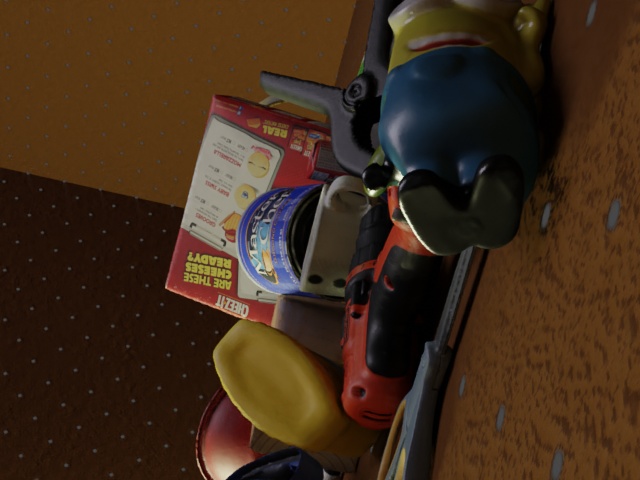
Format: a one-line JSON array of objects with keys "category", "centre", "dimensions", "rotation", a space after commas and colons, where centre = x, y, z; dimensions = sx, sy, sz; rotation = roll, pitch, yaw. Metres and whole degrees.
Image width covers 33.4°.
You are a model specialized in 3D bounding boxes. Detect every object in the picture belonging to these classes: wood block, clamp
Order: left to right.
[{"category": "wood block", "centre": [-0.006, 0.119, 0.955], "dimensions": [0.206, 0.090, 0.091], "rotation": [-92, 16, -79]}, {"category": "clamp", "centre": [0.043, -0.123, 0.854], "dimensions": [0.165, 0.036, 0.210], "rotation": [-46, 50, 20]}]

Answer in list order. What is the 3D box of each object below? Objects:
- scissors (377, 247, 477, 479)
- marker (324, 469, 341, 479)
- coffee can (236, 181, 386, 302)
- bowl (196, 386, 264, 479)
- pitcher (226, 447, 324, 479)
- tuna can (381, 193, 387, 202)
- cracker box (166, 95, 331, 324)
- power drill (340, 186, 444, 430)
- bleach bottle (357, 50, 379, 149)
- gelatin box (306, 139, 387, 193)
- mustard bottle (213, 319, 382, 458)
[{"category": "scissors", "centre": [0.060, 0.084, 0.574], "dimensions": [0.096, 0.016, 0.202], "rotation": [-84, 7, -51]}, {"category": "marker", "centre": [0.004, 0.234, 0.957], "dimensions": [0.020, 0.020, 0.121], "rotation": [-85, 9, -69]}, {"category": "coffee can", "centre": [-0.006, 0.001, 0.950], "dimensions": [0.140, 0.102, 0.103], "rotation": [180, 103, -68]}, {"category": "bowl", "centre": [-0.044, 0.201, 1.087], "dimensions": [0.055, 0.161, 0.162], "rotation": [29, 110, 49]}, {"category": "pitcher", "centre": [-0.090, 0.253, 0.816], "dimensions": [0.243, 0.148, 0.145], "rotation": [-28, 74, 53]}, {"category": "tuna can", "centre": [0.048, -0.021, 1.042], "dimensions": [0.086, 0.033, 0.086], "rotation": [-169, 91, -87]}, {"category": "cracker box", "centre": [-0.054, -0.027, 1.108], "dimensions": [0.072, 0.164, 0.214], "rotation": [-9, -65, -65]}, {"category": "power drill", "centre": [0.054, -0.002, 0.667], "dimensions": [0.188, 0.057, 0.184], "rotation": [102, 175, -46]}, {"category": "bleach bottle", "centre": [0.081, -0.208, 0.948], "dimensions": [0.103, 0.068, 0.251], "rotation": [127, 157, -78]}, {"category": "gelatin box", "centre": [0.034, -0.064, 0.946], "dimensions": [0.073, 0.089, 0.030], "rotation": [143, 138, -86]}, {"category": "mustard bottle", "centre": [-0.002, 0.112, 0.759], "dimensions": [0.058, 0.096, 0.191], "rotation": [-50, -23, 1]}]
